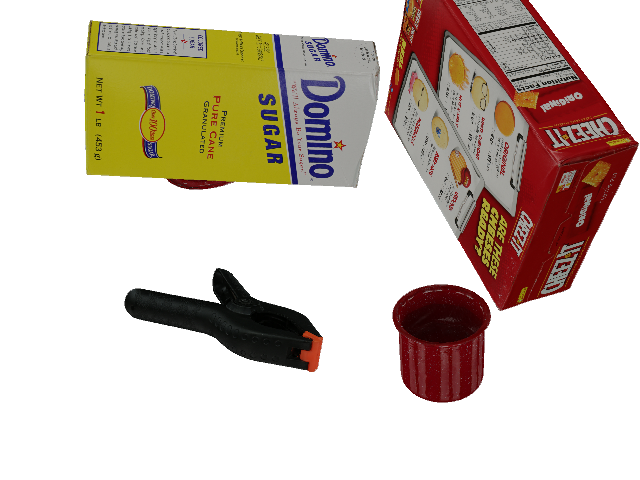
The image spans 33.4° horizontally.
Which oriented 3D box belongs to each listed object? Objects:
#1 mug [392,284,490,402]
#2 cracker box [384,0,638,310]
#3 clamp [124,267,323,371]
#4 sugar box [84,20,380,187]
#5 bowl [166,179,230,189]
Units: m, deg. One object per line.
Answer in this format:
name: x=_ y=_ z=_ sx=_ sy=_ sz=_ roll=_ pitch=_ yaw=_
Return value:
mug: x=0.121 y=0.095 z=1.044 sx=0.093 sy=0.081 sz=0.117 roll=7 pitch=37 yaw=17
cracker box: x=0.128 y=-0.084 z=0.782 sx=0.072 sy=0.214 sz=0.164 roll=-15 pitch=-34 yaw=-17
clamp: x=-0.064 y=0.063 z=0.892 sx=0.172 sy=0.039 sz=0.120 roll=20 pitch=26 yaw=25
sugar box: x=-0.056 y=-0.082 z=0.667 sx=0.176 sy=0.093 sz=0.048 roll=3 pitch=43 yaw=-7
bowl: x=-0.090 y=-0.120 z=1.004 sx=0.162 sy=0.055 sz=0.162 roll=-18 pitch=37 yaw=14
